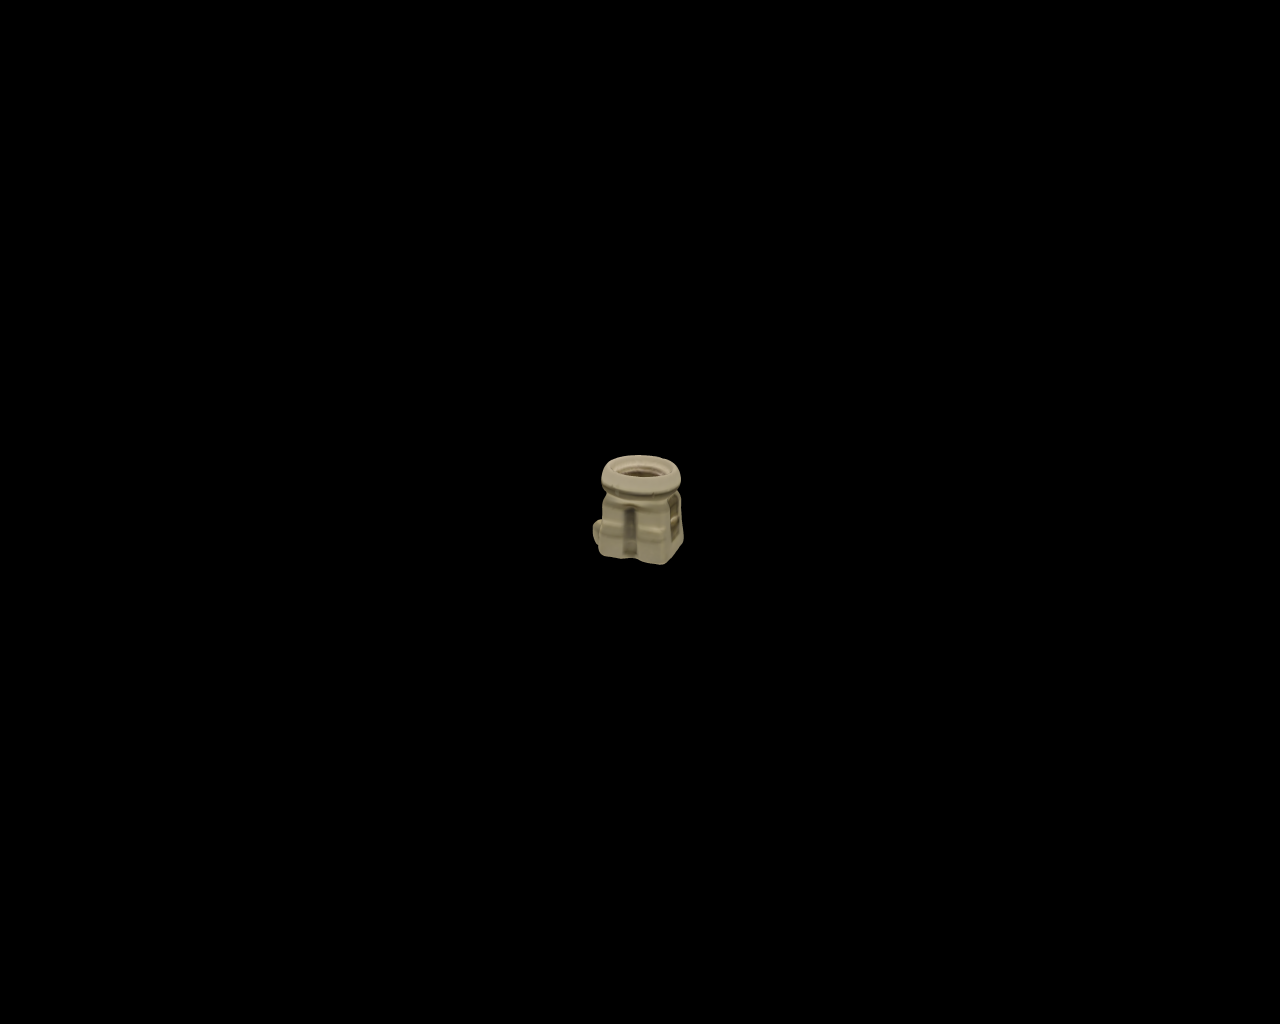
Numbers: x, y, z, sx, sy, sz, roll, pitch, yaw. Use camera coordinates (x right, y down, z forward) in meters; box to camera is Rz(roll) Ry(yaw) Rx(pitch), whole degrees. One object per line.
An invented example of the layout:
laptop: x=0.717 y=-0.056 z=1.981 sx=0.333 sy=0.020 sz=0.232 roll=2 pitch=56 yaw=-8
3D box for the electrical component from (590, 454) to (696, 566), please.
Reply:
electrical component: x=0.001 y=-0.003 z=0.650 sx=0.066 sy=0.055 sz=0.048 roll=8 pitch=24 yaw=18
